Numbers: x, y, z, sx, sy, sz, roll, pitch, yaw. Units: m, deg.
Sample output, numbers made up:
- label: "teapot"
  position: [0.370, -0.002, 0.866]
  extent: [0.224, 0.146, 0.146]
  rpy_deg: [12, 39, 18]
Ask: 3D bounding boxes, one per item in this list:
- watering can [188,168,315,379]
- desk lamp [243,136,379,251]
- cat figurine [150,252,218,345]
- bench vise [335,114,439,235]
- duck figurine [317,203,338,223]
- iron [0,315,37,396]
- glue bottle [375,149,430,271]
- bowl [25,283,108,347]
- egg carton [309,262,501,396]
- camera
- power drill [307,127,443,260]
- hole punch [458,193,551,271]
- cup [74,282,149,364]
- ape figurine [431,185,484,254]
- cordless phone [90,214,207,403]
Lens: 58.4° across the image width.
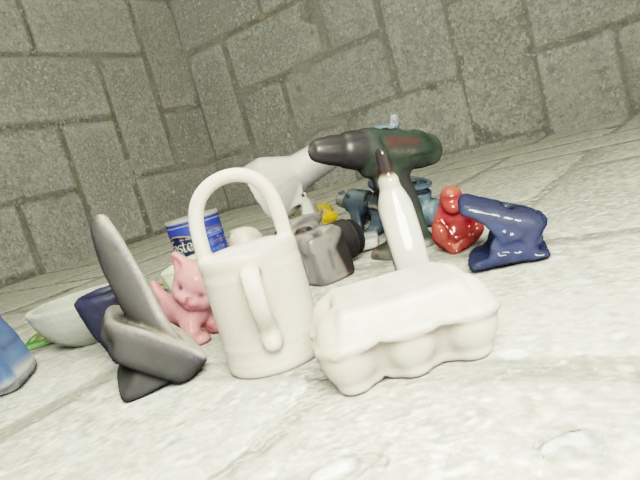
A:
- label: "watering can"
  position: [-0.070, 0.026, 0.567]
  extent: [0.101, 0.194, 0.172]
  rpy_deg: [-20, 9, -27]
- label: "desk lamp"
  position: [-0.016, -0.068, 1.035]
  extent: [0.203, 0.213, 0.118]
  rpy_deg: [-15, 8, 6]
- label: "cat figurine"
  position: [-0.168, 0.069, 0.726]
  extent: [0.127, 0.118, 0.067]
  rpy_deg: [-10, 10, 34]
- label: "bench vise"
  position: [0.111, -0.115, 1.091]
  extent: [0.207, 0.220, 0.122]
  rpy_deg: [-13, 9, 17]
- label: "duck figurine"
  position: [0.011, -0.036, 1.218]
  extent: [0.078, 0.086, 0.104]
  rpy_deg: [-20, 9, -28]
- label: "iron"
  position: [-0.463, 0.134, 0.766]
  extent: [0.119, 0.141, 0.258]
  rpy_deg: [-17, 8, -12]
- label: "glue bottle"
  position: [0.085, -0.012, 0.605]
  extent: [0.037, 0.173, 0.078]
  rpy_deg: [-16, 8, 1]
- label: "bowl"
  position: [-0.361, 0.121, 0.895]
  extent: [0.167, 0.075, 0.167]
  rpy_deg: [-15, 8, 3]
- label: "egg carton"
  position: [0.065, 0.068, 0.469]
  extent: [0.150, 0.069, 0.107]
  rpy_deg: [-16, 8, -3]
- label: "camera"
  position: [0.008, 0.003, 0.904]
  extent: [0.137, 0.101, 0.142]
  rpy_deg: [-20, 9, -28]
- label: "power drill"
  position: [0.104, -0.080, 0.905]
  extent: [0.230, 0.208, 0.075]
  rpy_deg: [-20, 9, -27]
- label: "hole punch"
  position: [0.222, -0.021, 0.695]
  extent: [0.101, 0.091, 0.109]
  rpy_deg: [-13, 9, 17]
- label: "cup"
  position: [-0.254, 0.104, 0.734]
  extent: [0.092, 0.095, 0.117]
  rpy_deg: [-18, 9, -18]
- label: "ape figurine"
  position: [0.194, -0.033, 0.829]
  extent: [0.077, 0.092, 0.076]
  rpy_deg: [-15, 8, 6]
- label: "cordless phone"
  position: [-0.194, 0.059, 0.606]
  extent: [0.094, 0.185, 0.147]
  rpy_deg: [-19, 9, -22]
